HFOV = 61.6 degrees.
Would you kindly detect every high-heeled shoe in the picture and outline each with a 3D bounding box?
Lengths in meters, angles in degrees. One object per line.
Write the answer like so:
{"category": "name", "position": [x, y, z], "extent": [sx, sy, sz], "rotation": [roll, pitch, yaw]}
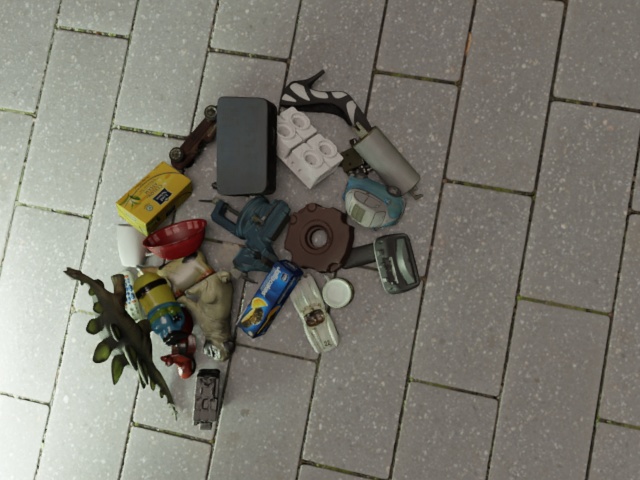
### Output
{"category": "high-heeled shoe", "position": [0.014, -0.314, 1.348], "extent": [0.145, 0.086, 0.249], "rotation": [-40, 79, 6]}

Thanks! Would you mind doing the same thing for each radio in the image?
{"category": "radio", "position": [-0.171, -0.217, 1.261], "extent": [0.131, 0.073, 0.229], "rotation": [1, 94, 16]}

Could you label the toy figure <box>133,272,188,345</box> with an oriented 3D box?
{"category": "toy figure", "position": [-0.370, 0.155, 1.249], "extent": [0.082, 0.089, 0.180], "rotation": [-29, 66, 0]}

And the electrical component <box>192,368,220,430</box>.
{"category": "electrical component", "position": [-0.274, 0.385, 1.299], "extent": [0.058, 0.115, 0.134], "rotation": [4, 87, -7]}

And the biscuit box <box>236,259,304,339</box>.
{"category": "biscuit box", "position": [-0.122, 0.142, 1.301], "extent": [0.059, 0.063, 0.202], "rotation": [38, 107, 20]}

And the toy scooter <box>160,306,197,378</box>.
{"category": "toy scooter", "position": [-0.352, 0.250, 1.311], "extent": [0.075, 0.135, 0.183], "rotation": [-12, 83, 7]}

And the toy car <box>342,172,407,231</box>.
{"category": "toy car", "position": [0.118, -0.085, 1.289], "extent": [0.162, 0.103, 0.109], "rotation": [31, 133, 10]}

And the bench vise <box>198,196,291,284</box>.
{"category": "bench vise", "position": [-0.189, -0.025, 1.327], "extent": [0.241, 0.128, 0.223], "rotation": [32, 97, 24]}

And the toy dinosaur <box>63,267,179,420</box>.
{"category": "toy dinosaur", "position": [-0.451, 0.242, 1.268], "extent": [0.105, 0.199, 0.470], "rotation": [-22, 125, 10]}

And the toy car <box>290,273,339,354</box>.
{"category": "toy car", "position": [-0.016, 0.178, 1.321], "extent": [0.073, 0.056, 0.201], "rotation": [-24, 84, 4]}

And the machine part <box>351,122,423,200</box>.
{"category": "machine part", "position": [0.162, -0.189, 1.299], "extent": [0.079, 0.079, 0.243], "rotation": [-44, 102, 1]}

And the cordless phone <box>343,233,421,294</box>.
{"category": "cordless phone", "position": [0.141, 0.068, 1.313], "extent": [0.184, 0.088, 0.146], "rotation": [-15, 85, 16]}

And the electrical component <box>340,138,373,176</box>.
{"category": "electrical component", "position": [0.094, -0.202, 1.348], "extent": [0.078, 0.045, 0.102], "rotation": [-28, 79, 32]}

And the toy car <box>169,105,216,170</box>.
{"category": "toy car", "position": [-0.304, -0.260, 1.369], "extent": [0.053, 0.089, 0.202], "rotation": [41, 89, 9]}

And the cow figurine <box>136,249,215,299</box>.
{"category": "cow figurine", "position": [-0.375, 0.088, 1.351], "extent": [0.195, 0.085, 0.127], "rotation": [-34, 81, -1]}

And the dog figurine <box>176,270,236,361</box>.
{"category": "dog figurine", "position": [-0.238, 0.185, 1.303], "extent": [0.172, 0.121, 0.190], "rotation": [-38, 85, 42]}

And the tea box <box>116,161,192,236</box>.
{"category": "tea box", "position": [-0.412, -0.105, 1.343], "extent": [0.098, 0.068, 0.169], "rotation": [33, 59, 7]}

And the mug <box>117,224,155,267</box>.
{"category": "mug", "position": [-0.464, 0.015, 1.375], "extent": [0.110, 0.081, 0.107], "rotation": [5, 96, -2]}

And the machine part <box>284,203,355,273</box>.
{"category": "machine part", "position": [-0.003, -0.004, 1.320], "extent": [0.180, 0.056, 0.179], "rotation": [-2, 83, 16]}
